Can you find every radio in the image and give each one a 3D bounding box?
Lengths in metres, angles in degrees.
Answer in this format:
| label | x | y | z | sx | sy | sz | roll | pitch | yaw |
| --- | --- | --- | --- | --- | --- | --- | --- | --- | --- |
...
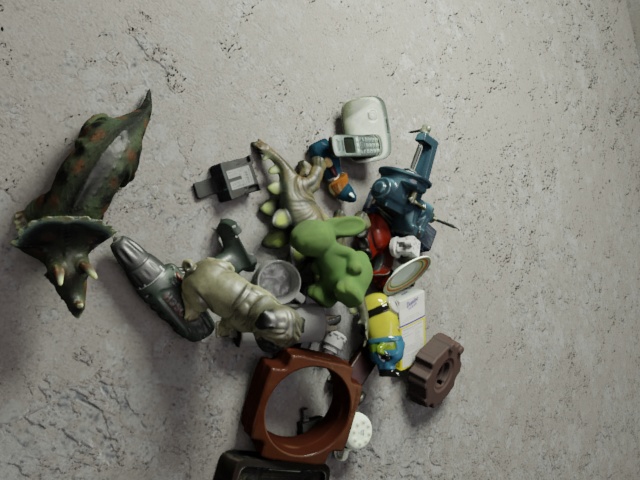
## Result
| label | x | y | z | sx | sy | sz | roll | pitch | yaw |
| --- | --- | --- | --- | --- | --- | --- | --- | --- | --- |
| radio | -0.091 | 0.473 | 1.010 | 0.229 | 0.073 | 0.131 | 21 | 74 | -36 |

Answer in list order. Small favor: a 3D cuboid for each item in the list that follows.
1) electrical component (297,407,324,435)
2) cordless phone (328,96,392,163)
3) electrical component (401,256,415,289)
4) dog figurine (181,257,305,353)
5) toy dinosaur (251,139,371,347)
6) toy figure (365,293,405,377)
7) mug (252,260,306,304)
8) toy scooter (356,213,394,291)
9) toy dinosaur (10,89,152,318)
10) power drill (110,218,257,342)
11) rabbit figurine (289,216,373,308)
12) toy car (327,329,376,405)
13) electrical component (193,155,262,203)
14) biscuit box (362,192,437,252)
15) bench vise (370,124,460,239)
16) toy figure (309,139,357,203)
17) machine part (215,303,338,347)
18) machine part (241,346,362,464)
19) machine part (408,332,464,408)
| label | x | y | z | sx | sy | sz | roll | pitch | yaw |
| --- | --- | --- | --- | --- | --- | --- | --- | --- | --- |
| electrical component | -0.015 | 0.389 | 1.110 | 0.063 | 0.021 | 0.094 | -6 | 89 | -39 |
| cordless phone | 0.070 | -0.239 | 1.165 | 0.184 | 0.089 | 0.146 | -11 | 94 | -50 |
| electrical component | 0.207 | 0.071 | 1.300 | 0.078 | 0.045 | 0.102 | 40 | 63 | -61 |
| dog figurine | -0.127 | 0.095 | 0.854 | 0.172 | 0.191 | 0.121 | 34 | 71 | -32 |
| toy dinosaur | -0.002 | -0.003 | 1.099 | 0.198 | 0.105 | 0.471 | -41 | 99 | -25 |
| toy figure | 0.134 | 0.202 | 1.154 | 0.089 | 0.082 | 0.180 | 1 | 76 | -19 |
| mug | -0.079 | 0.081 | 1.022 | 0.109 | 0.107 | 0.081 | 31 | 82 | -18 |
| toy scooter | 0.115 | 0.037 | 1.197 | 0.135 | 0.075 | 0.183 | -26 | 108 | -54 |
| toy dinosaur | -0.330 | -0.097 | 0.797 | 0.131 | 0.192 | 0.405 | 32 | 69 | -34 |
| power drill | -0.222 | 0.045 | 0.940 | 0.207 | 0.086 | 0.231 | -42 | 113 | -37 |
| rabbit figurine | 0.024 | 0.022 | 0.989 | 0.170 | 0.121 | 0.159 | 49 | 64 | -24 |
| toy car | 0.094 | 0.270 | 1.186 | 0.089 | 0.053 | 0.202 | 42 | 59 | -5 |
| electrical component | -0.176 | -0.111 | 1.010 | 0.119 | 0.048 | 0.074 | -19 | 97 | -39 |
| biscuit box | 0.193 | -0.044 | 1.285 | 0.202 | 0.059 | 0.063 | 37 | 64 | -29 |
| bench vise | 0.213 | -0.130 | 1.185 | 0.223 | 0.129 | 0.240 | 21 | 86 | -34 |
| toy figure | 0.029 | -0.144 | 1.165 | 0.154 | 0.058 | 0.064 | 61 | 33 | -14 |
| machine part | -0.078 | 0.159 | 1.021 | 0.243 | 0.079 | 0.079 | 1 | 86 | -22 |
| machine part | -0.036 | 0.311 | 1.027 | 0.201 | 0.087 | 0.201 | 17 | 88 | -23 |
| machine part | 0.279 | 0.315 | 1.292 | 0.179 | 0.056 | 0.179 | -23 | 124 | -41 |
